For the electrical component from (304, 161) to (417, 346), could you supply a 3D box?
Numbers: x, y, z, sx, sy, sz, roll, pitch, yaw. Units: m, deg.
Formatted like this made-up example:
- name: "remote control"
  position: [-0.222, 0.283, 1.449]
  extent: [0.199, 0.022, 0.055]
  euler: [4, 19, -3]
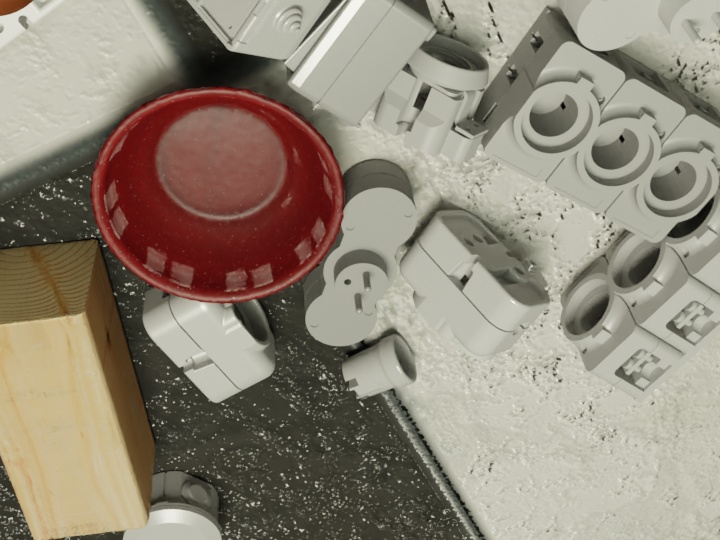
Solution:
- name: "electrical component"
  position: [0.000, 0.000, 0.748]
  extent: [0.052, 0.073, 0.138]
  euler: [12, 124, -14]

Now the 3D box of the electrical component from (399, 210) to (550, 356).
- name: "electrical component"
  position: [0.076, 0.011, 0.751]
  extent: [0.054, 0.095, 0.059]
  euler: [-6, 140, -53]

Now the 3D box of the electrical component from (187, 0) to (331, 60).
- name: "electrical component"
  position: [-0.057, -0.165, 0.609]
  extent: [0.061, 0.096, 0.061]
  euler: [-50, 157, 26]

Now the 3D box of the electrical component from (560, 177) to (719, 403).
- name: "electrical component"
  position: [0.218, 0.006, 0.764]
  extent: [0.062, 0.089, 0.150]
  euler: [29, 118, -23]

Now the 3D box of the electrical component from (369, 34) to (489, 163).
- name: "electrical component"
  position: [0.047, -0.112, 0.678]
  extent: [0.078, 0.058, 0.057]
  euler: [33, 122, 18]

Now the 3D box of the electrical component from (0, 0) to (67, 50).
- name: "electrical component"
  position: [-0.203, -0.170, 0.615]
  extent: [0.095, 0.059, 0.053]
  euler: [-31, 123, 16]

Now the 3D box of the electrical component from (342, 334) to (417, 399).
- name: "electrical component"
  position: [0.015, 0.076, 0.827]
  extent: [0.046, 0.040, 0.040]
  euler: [-24, 125, 19]

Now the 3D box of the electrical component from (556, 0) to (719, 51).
- name: "electrical component"
  position: [0.193, -0.160, 0.636]
  extent: [0.138, 0.073, 0.052]
  euler: [-14, 145, -6]

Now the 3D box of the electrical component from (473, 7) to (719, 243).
- name: "electrical component"
  position: [0.162, -0.090, 0.707]
  extent: [0.150, 0.061, 0.089]
  euler: [24, 120, -21]

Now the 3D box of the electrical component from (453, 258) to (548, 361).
- name: "electrical component"
  position: [0.104, 0.024, 0.794]
  extent: [0.043, 0.043, 0.081]
  euler: [23, 120, -21]

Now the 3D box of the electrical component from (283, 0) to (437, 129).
- name: "electrical component"
  position: [-0.009, -0.138, 0.655]
  extent: [0.061, 0.061, 0.096]
  euler: [29, 118, -23]

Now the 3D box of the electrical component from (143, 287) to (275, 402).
- name: "electrical component"
  position: [-0.105, 0.043, 0.781]
  extent: [0.059, 0.053, 0.095]
  euler: [-28, 123, 14]

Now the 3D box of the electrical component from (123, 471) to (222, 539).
- name: "electrical component"
  position: [-0.156, 0.212, 0.900]
  extent: [0.080, 0.051, 0.080]
  euler: [-3, 126, -4]
